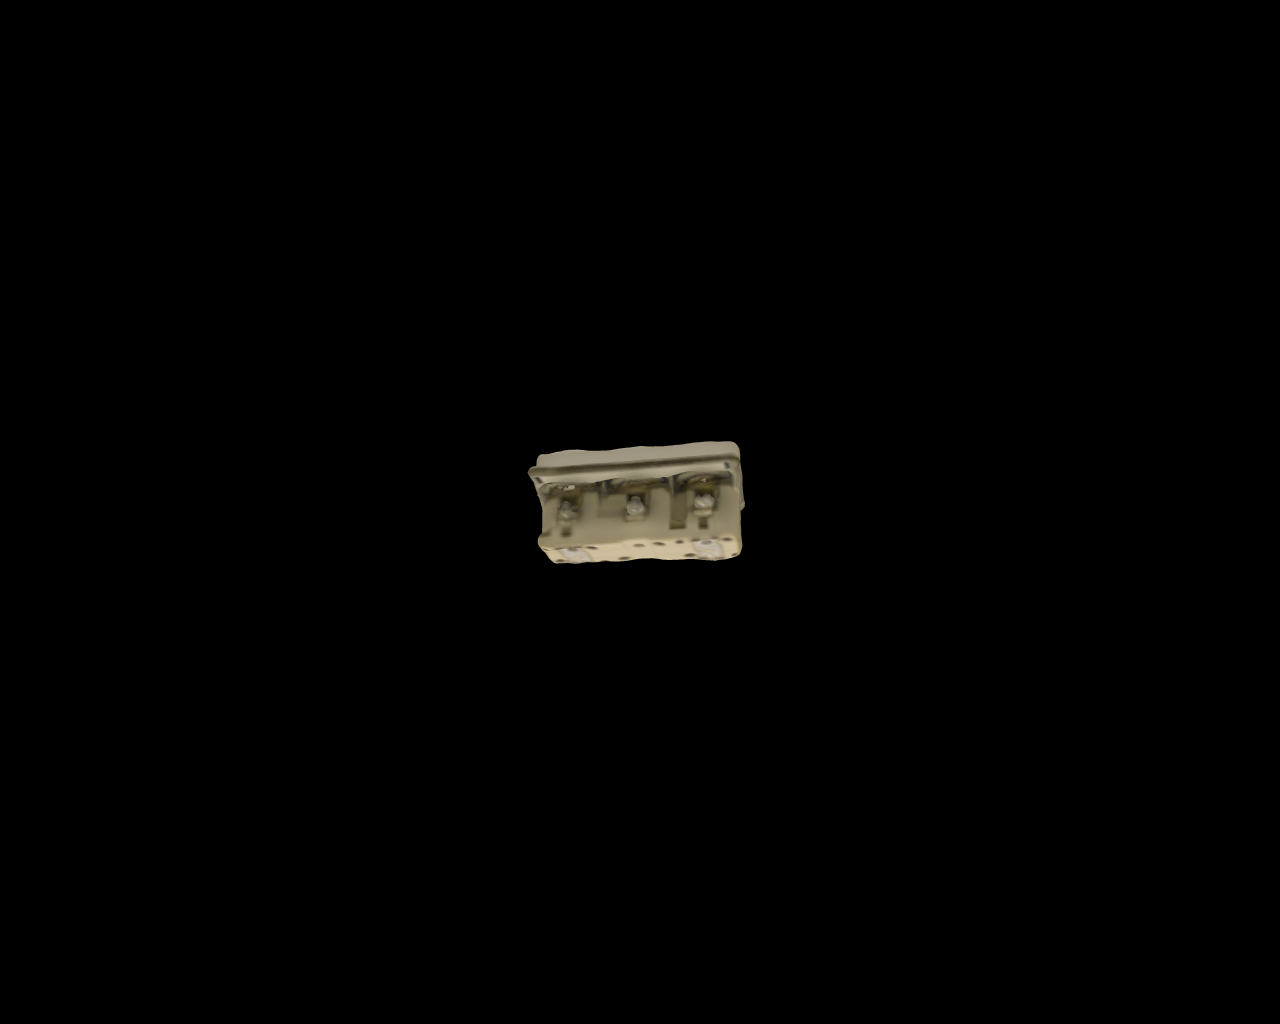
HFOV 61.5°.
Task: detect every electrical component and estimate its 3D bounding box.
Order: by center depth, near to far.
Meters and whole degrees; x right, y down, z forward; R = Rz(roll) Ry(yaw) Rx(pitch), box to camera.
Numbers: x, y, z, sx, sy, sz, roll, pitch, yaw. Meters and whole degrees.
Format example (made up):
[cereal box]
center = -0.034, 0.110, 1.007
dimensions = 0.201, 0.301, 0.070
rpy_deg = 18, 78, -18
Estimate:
[electrical component]
center = 0.001, -0.003, 0.650
dimensions = 0.121, 0.063, 0.078
rpy_deg = -2, -19, 7
